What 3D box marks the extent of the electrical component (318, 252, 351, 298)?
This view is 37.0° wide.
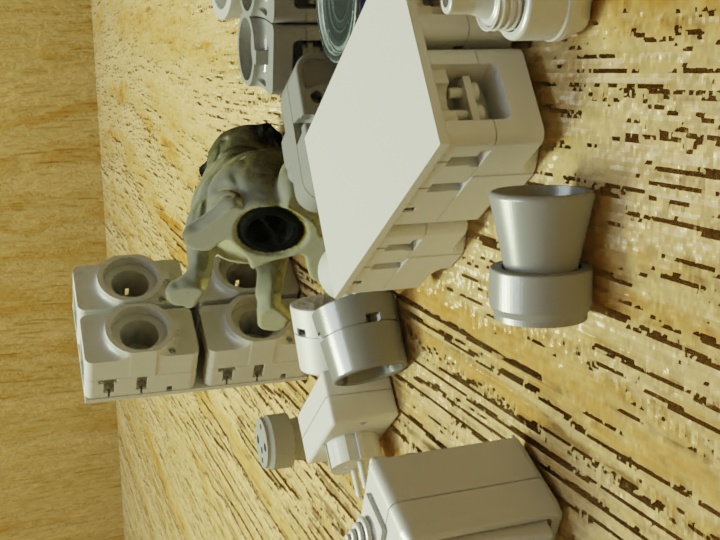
[{"bbox_3d":[0.000,0.000,0.703,0.078,0.040,0.040,174,92,-71],"label":"electrical component"}]

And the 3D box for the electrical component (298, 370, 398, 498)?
[{"bbox_3d":[-0.006,0.117,0.737,0.083,0.047,0.075,117,144,-58],"label":"electrical component"}]

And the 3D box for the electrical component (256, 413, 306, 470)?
[{"bbox_3d":[-0.053,0.137,0.872,0.045,0.055,0.045,175,90,-72],"label":"electrical component"}]

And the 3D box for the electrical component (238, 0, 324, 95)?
[{"bbox_3d":[-0.051,-0.209,0.772,0.089,0.062,0.150,-131,40,-61],"label":"electrical component"}]

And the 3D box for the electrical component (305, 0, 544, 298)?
[{"bbox_3d":[0.029,-0.069,0.568,0.186,0.060,0.105,125,137,-63],"label":"electrical component"}]

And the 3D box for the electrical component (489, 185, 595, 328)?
[{"bbox_3d":[0.078,-0.007,0.460,0.045,0.045,0.055,-151,58,-68],"label":"electrical component"}]

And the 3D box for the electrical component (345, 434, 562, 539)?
[{"bbox_3d":[0.042,0.128,0.519,0.061,0.096,0.061,-119,30,-50],"label":"electrical component"}]

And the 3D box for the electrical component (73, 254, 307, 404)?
[{"bbox_3d":[-0.142,0.042,0.909,0.060,0.186,0.105,105,153,-45],"label":"electrical component"}]

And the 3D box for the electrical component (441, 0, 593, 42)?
[{"bbox_3d":[0.064,-0.112,0.448,0.035,0.061,0.035,175,90,-72],"label":"electrical component"}]

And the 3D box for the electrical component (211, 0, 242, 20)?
[{"bbox_3d":[-0.083,-0.255,0.857,0.108,0.060,0.108,175,90,-72],"label":"electrical component"}]

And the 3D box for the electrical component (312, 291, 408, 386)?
[{"bbox_3d":[0.001,0.045,0.690,0.055,0.055,0.047,128,131,-64],"label":"electrical component"}]

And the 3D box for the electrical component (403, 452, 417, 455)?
[{"bbox_3d":[0.025,0.136,0.661,0.078,0.040,0.040,134,129,-66],"label":"electrical component"}]

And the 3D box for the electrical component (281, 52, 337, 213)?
[{"bbox_3d":[-0.019,-0.089,0.716,0.059,0.054,0.095,133,130,-66],"label":"electrical component"}]

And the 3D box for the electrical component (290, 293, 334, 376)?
[{"bbox_3d":[-0.019,0.045,0.752,0.055,0.055,0.047,-154,58,-69],"label":"electrical component"}]
